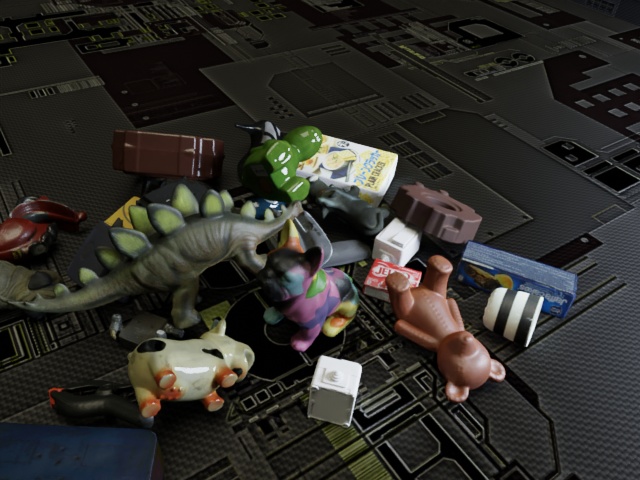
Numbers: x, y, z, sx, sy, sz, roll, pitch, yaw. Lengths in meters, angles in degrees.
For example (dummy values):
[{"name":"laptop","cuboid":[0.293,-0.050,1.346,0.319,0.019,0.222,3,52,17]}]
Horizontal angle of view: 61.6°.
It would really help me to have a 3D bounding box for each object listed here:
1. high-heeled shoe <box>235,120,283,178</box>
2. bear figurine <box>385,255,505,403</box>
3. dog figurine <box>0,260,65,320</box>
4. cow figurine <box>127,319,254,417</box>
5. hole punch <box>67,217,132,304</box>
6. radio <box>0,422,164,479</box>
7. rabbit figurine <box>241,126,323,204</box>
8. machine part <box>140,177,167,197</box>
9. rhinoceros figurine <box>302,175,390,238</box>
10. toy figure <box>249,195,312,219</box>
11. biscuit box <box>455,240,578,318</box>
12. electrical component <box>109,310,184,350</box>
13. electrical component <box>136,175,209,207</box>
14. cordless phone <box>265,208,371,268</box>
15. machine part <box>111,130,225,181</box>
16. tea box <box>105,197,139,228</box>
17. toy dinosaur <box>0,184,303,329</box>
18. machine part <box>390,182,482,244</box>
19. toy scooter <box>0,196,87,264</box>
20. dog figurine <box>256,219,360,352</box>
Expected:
[{"name":"high-heeled shoe","cuboid":[-0.113,-0.179,1.221,0.145,0.086,0.249,9,50,-46]},{"name":"bear figurine","cuboid":[0.192,0.138,0.828,0.120,0.131,0.196,-19,40,-16]},{"name":"dog figurine","cuboid":[-0.509,0.051,0.828,0.191,0.172,0.121,-9,54,-5]},{"name":"cow figurine","cuboid":[-0.174,0.171,0.750,0.195,0.085,0.127,10,27,-47]},{"name":"hole punch","cuboid":[-0.357,0.032,0.886,0.116,0.092,0.142,26,83,19]},{"name":"radio","cuboid":[-0.310,0.295,0.640,0.230,0.073,0.131,4,40,-4]},{"name":"rabbit figurine","cuboid":[-0.064,-0.153,1.051,0.159,0.121,0.170,-6,35,51]},{"name":"machine part","cuboid":[-0.287,-0.068,1.052,0.139,0.084,0.039,22,10,-5]},{"name":"rhinoceros figurine","cuboid":[0.044,-0.064,1.055,0.190,0.073,0.112,32,28,22]},{"name":"toy figure","cuboid":[-0.077,-0.077,1.096,0.154,0.058,0.064,-21,82,-28]},{"name":"biscuit box","cuboid":[0.352,0.069,0.968,0.203,0.059,0.063,20,42,17]},{"name":"electrical component","cuboid":[-0.275,0.143,0.834,0.102,0.045,0.078,21,45,18]},{"name":"electrical component","cuboid":[-0.236,-0.048,0.943,0.134,0.058,0.115,29,47,25]},{"name":"cordless phone","cuboid":[-0.003,-0.003,1.017,0.184,0.088,0.147,-7,41,-30]},{"name":"machine part","cuboid":[-0.303,-0.170,1.092,0.201,0.087,0.201,5,6,-3]},{"name":"tea box","cuboid":[-0.295,-0.009,0.987,0.170,0.068,0.098,16,42,13]},{"name":"toy dinosaur","cuboid":[-0.229,0.029,0.839,0.471,0.198,0.105,-29,21,-20]},{"name":"machine part","cuboid":[0.229,-0.054,1.053,0.179,0.056,0.179,19,21,-8]},{"name":"toy scooter","cuboid":[-0.509,-0.022,0.979,0.135,0.075,0.184,4,37,-2]},{"name":"dog figurine","cuboid":[-0.013,0.060,0.825,0.191,0.219,0.109,-25,53,-28]}]
